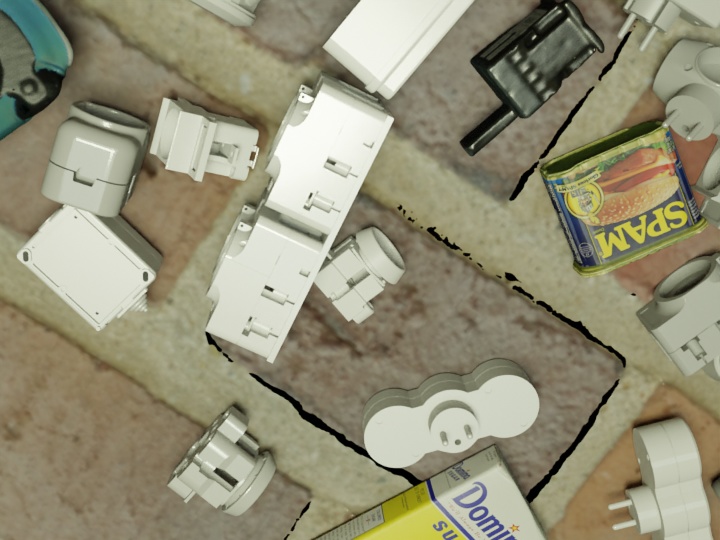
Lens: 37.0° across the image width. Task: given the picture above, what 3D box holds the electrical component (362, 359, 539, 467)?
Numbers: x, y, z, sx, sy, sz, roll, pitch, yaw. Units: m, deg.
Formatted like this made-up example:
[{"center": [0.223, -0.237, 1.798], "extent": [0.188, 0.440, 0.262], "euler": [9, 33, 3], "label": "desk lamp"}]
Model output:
[{"center": [0.070, 0.116, 0.829], "extent": [0.138, 0.073, 0.052], "euler": [-16, 105, 1], "label": "electrical component"}]

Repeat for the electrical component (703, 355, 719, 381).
[{"center": [0.293, 0.069, 0.829], "extent": [0.040, 0.078, 0.040], "euler": [0, 90, -3], "label": "electrical component"}]

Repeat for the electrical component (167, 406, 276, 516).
[{"center": [-0.103, 0.154, 0.839], "extent": [0.057, 0.058, 0.078], "euler": [40, 100, -9], "label": "electrical component"}]

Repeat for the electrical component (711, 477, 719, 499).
[{"center": [0.319, 0.181, 0.871], "extent": [0.047, 0.055, 0.055], "euler": [-37, 104, 11], "label": "electrical component"}]

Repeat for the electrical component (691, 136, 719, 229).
[{"center": [0.292, -0.067, 0.807], "extent": [0.064, 0.042, 0.081], "euler": [21, 104, -10], "label": "electrical component"}]

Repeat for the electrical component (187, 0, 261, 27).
[{"center": [-0.100, -0.203, 0.730], "extent": [0.080, 0.080, 0.051], "euler": [28, 97, -10], "label": "electrical component"}]

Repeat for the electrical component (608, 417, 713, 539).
[{"center": [0.238, 0.191, 0.870], "extent": [0.074, 0.052, 0.138], "euler": [-14, 106, 1], "label": "electrical component"}]

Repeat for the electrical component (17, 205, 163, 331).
[{"center": [-0.190, -0.006, 0.788], "extent": [0.062, 0.061, 0.096], "euler": [-43, 104, 8], "label": "electrical component"}]

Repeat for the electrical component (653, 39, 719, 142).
[{"center": [0.243, -0.118, 0.761], "extent": [0.077, 0.044, 0.079], "euler": [35, 59, 21], "label": "electrical component"}]

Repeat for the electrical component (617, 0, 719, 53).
[{"center": [0.213, -0.193, 0.765], "extent": [0.083, 0.047, 0.075], "euler": [29, 102, -10], "label": "electrical component"}]

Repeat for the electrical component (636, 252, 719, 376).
[{"center": [0.265, 0.028, 0.826], "extent": [0.089, 0.050, 0.055], "euler": [-37, 102, 7], "label": "electrical component"}]

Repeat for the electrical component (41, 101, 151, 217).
[{"center": [-0.181, -0.080, 0.750], "extent": [0.054, 0.095, 0.059], "euler": [18, 103, -8], "label": "electrical component"}]

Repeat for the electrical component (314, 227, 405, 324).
[{"center": [0.000, 0.000, 0.808], "extent": [0.055, 0.048, 0.066], "euler": [-37, 104, 15], "label": "electrical component"}]

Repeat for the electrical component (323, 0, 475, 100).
[{"center": [0.032, -0.178, 0.744], "extent": [0.057, 0.078, 0.113], "euler": [40, 100, -9], "label": "electrical component"}]

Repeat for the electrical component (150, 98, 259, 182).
[{"center": [-0.110, -0.091, 0.766], "extent": [0.064, 0.081, 0.042], "euler": [11, 106, -29], "label": "electrical component"}]

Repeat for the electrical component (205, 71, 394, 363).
[{"center": [-0.048, -0.043, 0.762], "extent": [0.060, 0.105, 0.186], "euler": [25, 103, -9], "label": "electrical component"}]
